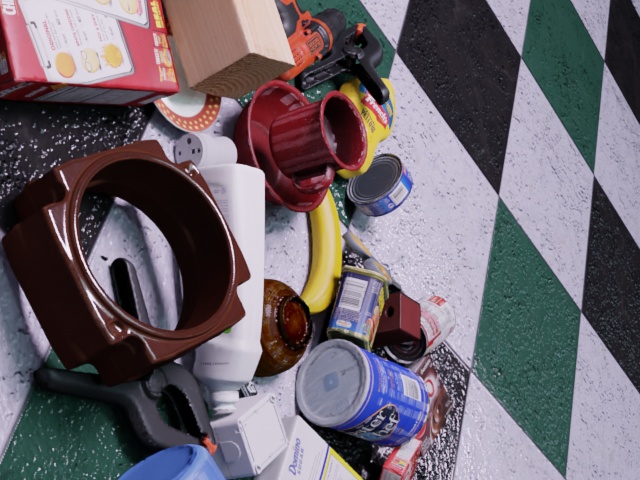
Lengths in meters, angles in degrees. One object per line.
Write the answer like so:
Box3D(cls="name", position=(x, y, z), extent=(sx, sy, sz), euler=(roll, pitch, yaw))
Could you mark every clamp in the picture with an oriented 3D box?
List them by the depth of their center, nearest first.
Box3D(cls="clamp", position=(-0.176, 0.142, 1.021), extent=(0.210, 0.036, 0.164), euler=(58, 39, -19))
Box3D(cls="clamp", position=(0.032, -0.239, 1.429), extent=(0.171, 0.120, 0.039), euler=(-88, -169, -52))

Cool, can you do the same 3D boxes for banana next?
Box3D(cls="banana", position=(0.001, 0.013, 1.321), extent=(0.069, 0.037, 0.197), euler=(41, 47, -46))

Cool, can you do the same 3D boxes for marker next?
Box3D(cls="marker", position=(-0.083, 0.155, 1.167), extent=(0.020, 0.020, 0.121), euler=(-44, 115, -52))

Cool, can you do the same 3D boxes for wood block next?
Box3D(cls="wood block", position=(-0.113, -0.270, 1.174), extent=(0.090, 0.091, 0.206), euler=(3, 66, -58))

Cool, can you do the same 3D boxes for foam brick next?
Box3D(cls="foam brick", position=(0.085, 0.104, 1.379), extent=(0.051, 0.078, 0.053), euler=(30, 54, -46))

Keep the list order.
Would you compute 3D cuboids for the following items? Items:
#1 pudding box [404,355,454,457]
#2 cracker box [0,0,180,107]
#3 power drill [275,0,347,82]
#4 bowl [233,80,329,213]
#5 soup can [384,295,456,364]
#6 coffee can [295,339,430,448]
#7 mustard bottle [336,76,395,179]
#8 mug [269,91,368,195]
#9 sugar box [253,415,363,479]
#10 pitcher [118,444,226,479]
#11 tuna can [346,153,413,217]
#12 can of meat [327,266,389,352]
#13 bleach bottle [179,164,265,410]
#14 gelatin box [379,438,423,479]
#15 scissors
Box3D(cls="pudding box", position=(0.130, 0.223, 1.436), extent=(0.113, 0.039, 0.090), euler=(-49, 119, -50))
Box3D(cls="cracker box", position=(-0.242, -0.215, 1.018), extent=(0.213, 0.072, 0.164), euler=(-7, 84, -55))
Box3D(cls="power drill", position=(-0.041, -0.313, 1.356), extent=(0.187, 0.057, 0.184), euler=(63, 36, -19))
Box3D(cls="bowl", position=(-0.054, -0.105, 1.267), extent=(0.161, 0.055, 0.162), euler=(24, 60, -50))
Box3D(cls="soup can", position=(0.136, 0.120, 1.455), extent=(0.102, 0.069, 0.068), euler=(-27, 101, -56))
Box3D(cls="coffee can", position=(0.052, 0.186, 1.279), extent=(0.140, 0.103, 0.103), euler=(29, 56, -48))
Box3D(cls="mustard bottle", position=(0.058, -0.170, 1.450), extent=(0.096, 0.058, 0.191), euler=(56, 38, -19))
Box3D(cls="mug", position=(-0.005, -0.104, 1.212), extent=(0.093, 0.082, 0.117), euler=(33, 53, -46))
Box3D(cls="sugar box", position=(-0.003, 0.287, 1.216), extent=(0.176, 0.048, 0.093), euler=(48, 42, -30))
Box3D(cls="pitcher", position=(-0.101, 0.315, 1.005), extent=(0.144, 0.149, 0.243), euler=(-36, 106, -37))
Box3D(cls="tuna can", position=(0.080, -0.073, 1.424), extent=(0.033, 0.086, 0.086), euler=(48, 43, -38))
Box3D(cls="can of meat", position=(0.045, 0.090, 1.306), extent=(0.102, 0.057, 0.084), euler=(76, 29, -68))
Box3D(cls="bleach bottle", position=(-0.107, 0.051, 1.115), extent=(0.068, 0.103, 0.251), euler=(11, 76, -54))
Box3D(cls="gelatin box", position=(0.095, 0.298, 1.330), extent=(0.073, 0.030, 0.089), euler=(-45, 151, -54))
Box3D(cls="scissors", position=(0.071, 0.030, 1.407), extent=(0.096, 0.016, 0.201), euler=(51, 5, 7))
